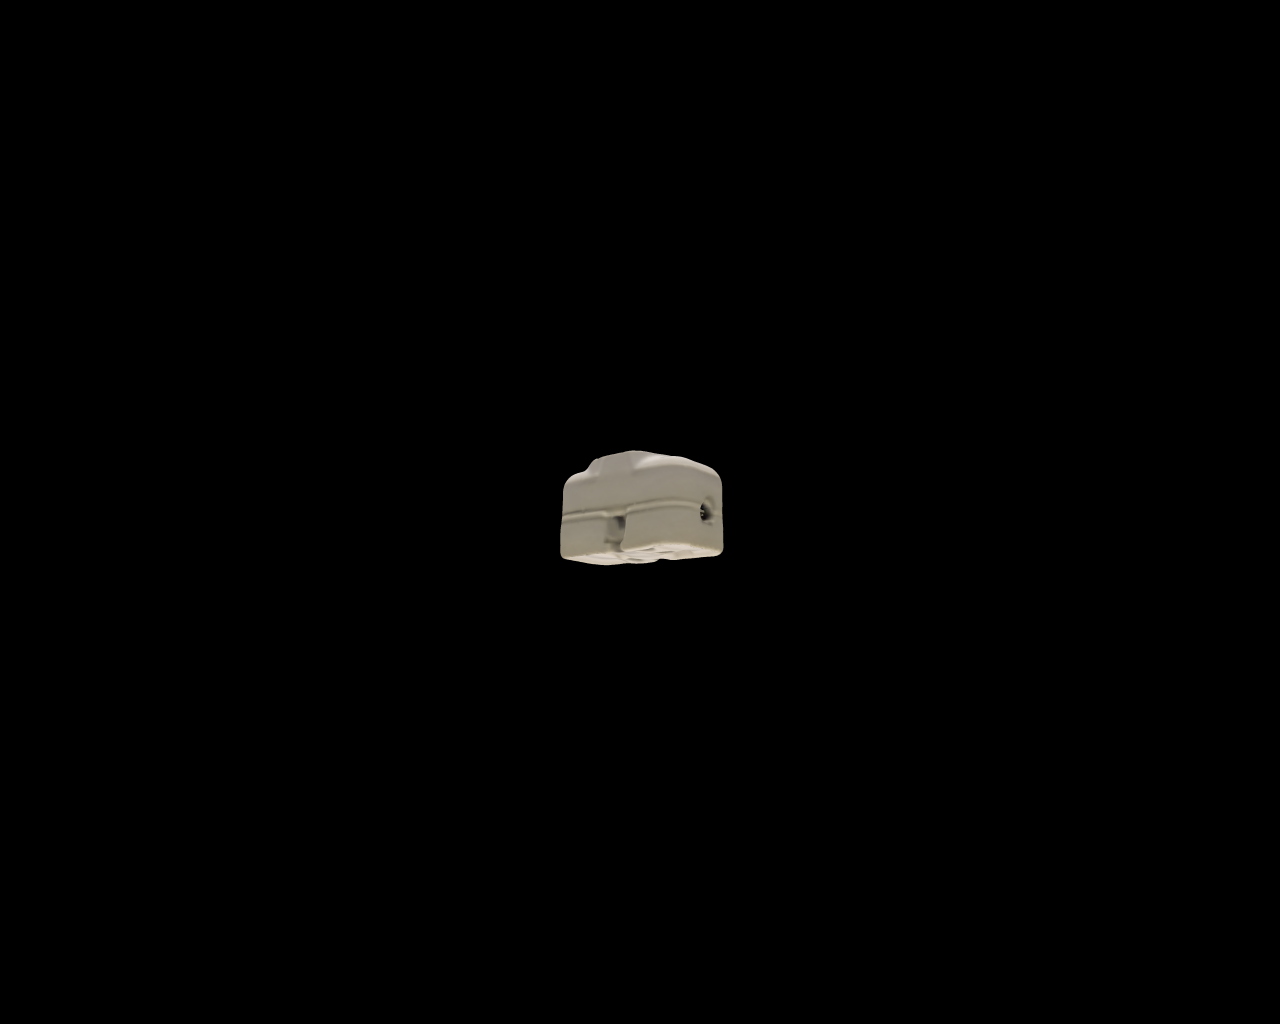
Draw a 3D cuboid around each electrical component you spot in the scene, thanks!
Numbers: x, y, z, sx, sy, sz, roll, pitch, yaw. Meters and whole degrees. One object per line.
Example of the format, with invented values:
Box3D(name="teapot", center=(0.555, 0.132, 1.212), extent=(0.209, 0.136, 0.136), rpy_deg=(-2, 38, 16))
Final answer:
Box3D(name="electrical component", center=(0.001, -0.003, 0.650), extent=(0.095, 0.059, 0.054), rpy_deg=(-8, -14, 35))
